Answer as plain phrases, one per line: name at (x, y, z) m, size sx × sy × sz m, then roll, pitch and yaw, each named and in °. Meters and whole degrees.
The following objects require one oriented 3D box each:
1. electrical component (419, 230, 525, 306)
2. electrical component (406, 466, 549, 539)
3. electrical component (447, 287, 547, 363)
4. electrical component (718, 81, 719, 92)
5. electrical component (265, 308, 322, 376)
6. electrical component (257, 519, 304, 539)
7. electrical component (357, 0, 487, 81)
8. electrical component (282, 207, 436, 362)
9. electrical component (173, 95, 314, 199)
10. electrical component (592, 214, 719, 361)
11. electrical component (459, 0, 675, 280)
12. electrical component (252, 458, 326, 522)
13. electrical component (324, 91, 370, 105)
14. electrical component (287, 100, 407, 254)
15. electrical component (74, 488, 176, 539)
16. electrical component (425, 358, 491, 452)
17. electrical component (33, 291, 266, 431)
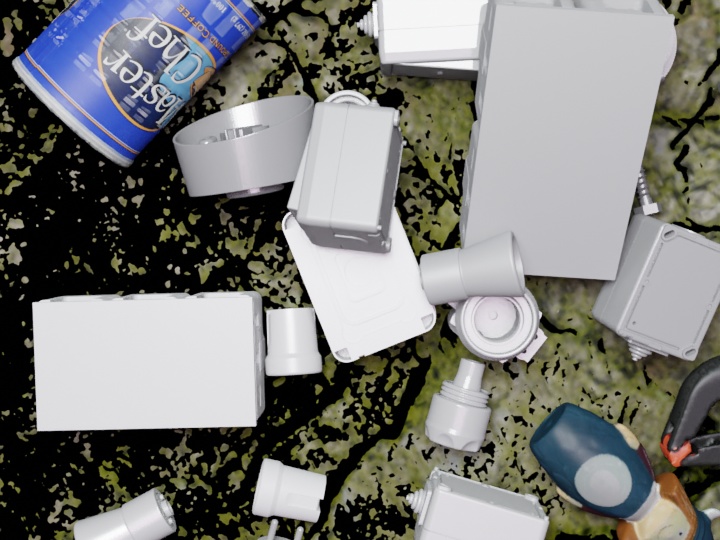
electrical component at (0.072, 0.002, 0.706) m, size 0.065 × 0.044 × 0.044 m, roll -11°, pitch 92°, yaw 15°
electrical component at (0.076, 0.182, 0.755) m, size 0.096 × 0.061 × 0.061 m, roll 16°, pitch 93°, yaw 1°
electrical component at (0.094, 0.033, 0.752) m, size 0.078 × 0.057 × 0.058 m, roll 38°, pitch 93°, yaw 0°
electrical component at (0.284, -0.134, 0.747) m, size 0.055 × 0.045 × 0.045 m, roll -40°, pitch 91°, yaw 3°
electrical component at (-0.048, 0.051, 0.765) m, size 0.040 × 0.040 × 0.046 m, roll -4°, pitch 87°, yaw 2°
electrical component at (-0.061, 0.216, 0.766) m, size 0.077 × 0.044 × 0.079 m, roll 16°, pitch 100°, yaw 1°
electrical component at (0.046, -0.162, 0.743) m, size 0.096 × 0.061 × 0.061 m, roll -3°, pitch 92°, yaw 2°
electrical component at (0.000, 0.000, 0.753) m, size 0.078 × 0.057 × 0.113 m, roll -22°, pitch 91°, yaw 2°
electrical component at (-0.076, -0.083, 0.734) m, size 0.099 × 0.099 × 0.064 m, roll -9°, pitch 98°, yaw 2°
electrical component at (0.206, 0.016, 0.745) m, size 0.062 × 0.061 × 0.096 m, roll 20°, pitch 98°, yaw -12°
electrical component at (0.128, -0.090, 0.707) m, size 0.105 × 0.060 × 0.186 m, roll 4°, pitch 123°, yaw -1°
electrical component at (-0.051, 0.159, 0.770) m, size 0.046 × 0.040 × 0.040 m, roll 13°, pitch 92°, yaw -5°
electrical component at (-0.008, -0.103, 0.754) m, size 0.040 × 0.046 × 0.040 m, roll 0°, pitch 92°, yaw 1°
electrical component at (-0.007, -0.065, 0.691) m, size 0.061 × 0.061 × 0.096 m, roll 7°, pitch 78°, yaw 9°
electrical component at (-0.166, 0.186, 0.773) m, size 0.065 × 0.044 × 0.044 m, roll -28°, pitch 91°, yaw -2°
electrical component at (0.072, 0.094, 0.762) m, size 0.043 × 0.043 × 0.062 m, roll 15°, pitch 91°, yaw 1°
electrical component at (-0.145, 0.062, 0.756) m, size 0.150 × 0.061 × 0.089 m, roll -1°, pitch 92°, yaw 2°
